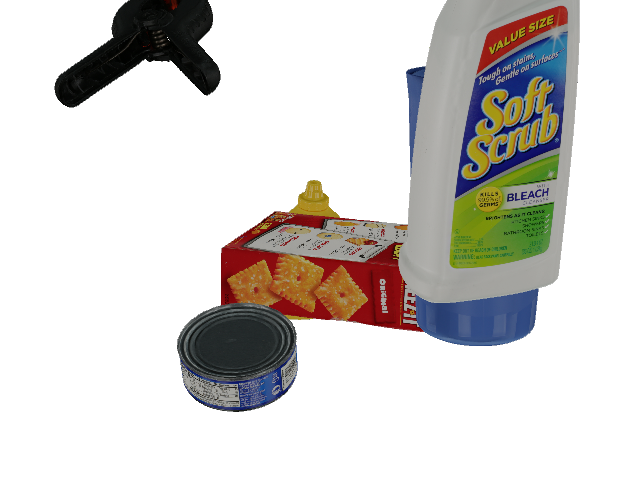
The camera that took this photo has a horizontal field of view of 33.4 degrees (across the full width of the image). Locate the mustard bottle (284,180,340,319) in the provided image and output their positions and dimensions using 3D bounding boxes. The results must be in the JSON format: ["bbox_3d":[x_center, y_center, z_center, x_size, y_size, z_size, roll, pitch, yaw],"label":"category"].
[{"bbox_3d":[-0.012,0.011,1.437,0.096,0.192,0.058,-5,26,-18],"label":"mustard bottle"}]

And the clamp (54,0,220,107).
[{"bbox_3d":[-0.116,-0.152,0.808,0.120,0.039,0.171,6,42,12],"label":"clamp"}]

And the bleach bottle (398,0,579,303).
[{"bbox_3d":[0.099,-0.089,0.623,0.102,0.251,0.068,-8,28,-11],"label":"bleach bottle"}]

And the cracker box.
[{"bbox_3d":[0.026,0.029,1.077,0.214,0.072,0.164,7,16,15],"label":"cracker box"}]

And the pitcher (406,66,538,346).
[{"bbox_3d":[0.139,-0.032,0.936,0.149,0.243,0.145,-11,18,-35],"label":"pitcher"}]

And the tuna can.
[{"bbox_3d":[-0.059,0.084,0.771,0.086,0.034,0.086,-2,34,1],"label":"tuna can"}]
